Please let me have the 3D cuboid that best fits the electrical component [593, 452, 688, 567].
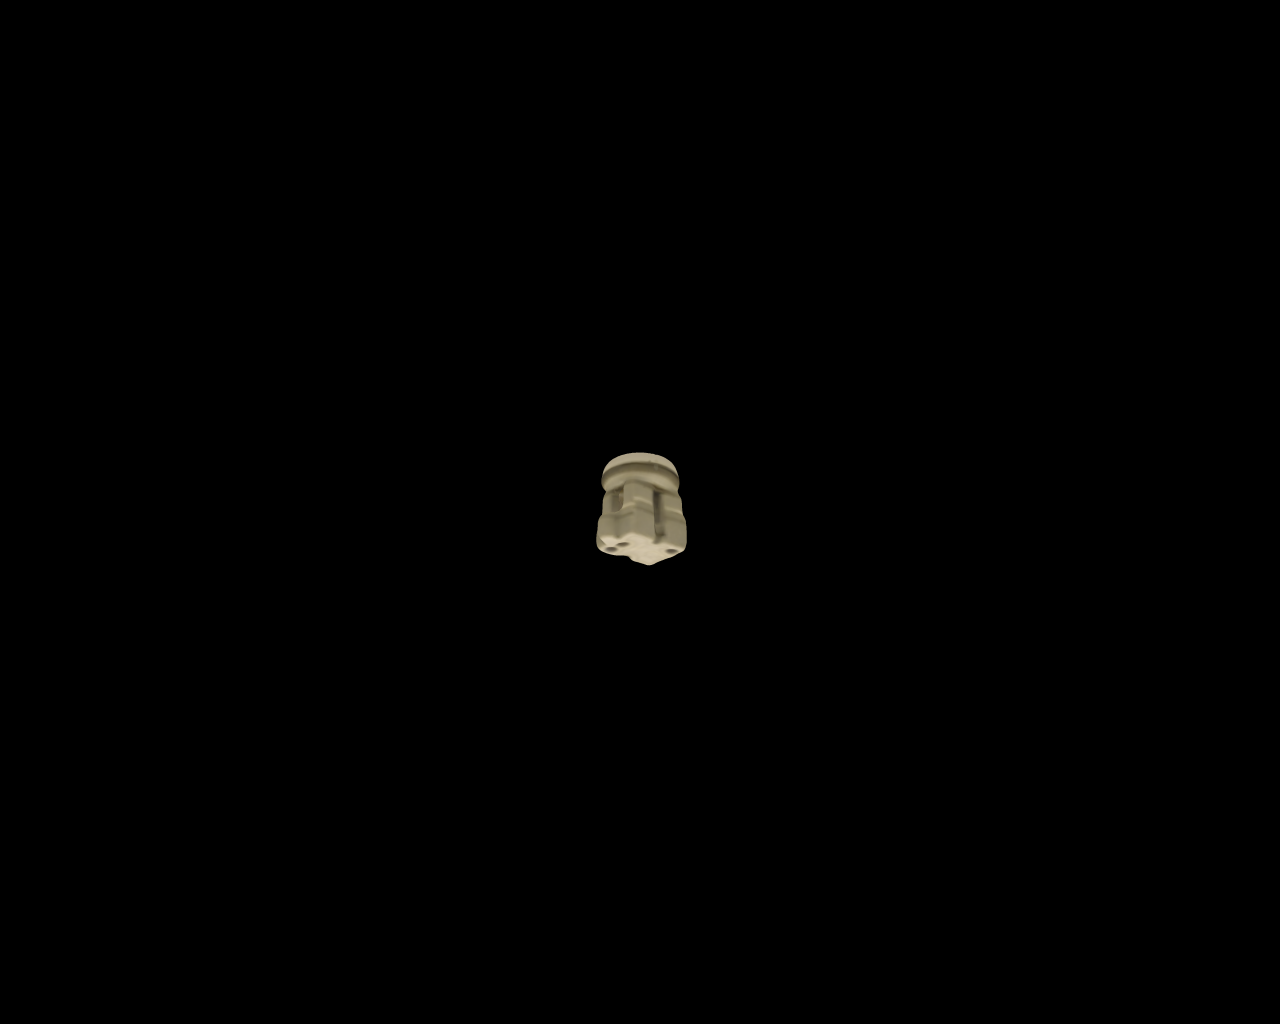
[{"bbox_3d":[0.001,-0.003,0.650,0.066,0.055,0.048,20,-32,-36],"label":"electrical component"}]
